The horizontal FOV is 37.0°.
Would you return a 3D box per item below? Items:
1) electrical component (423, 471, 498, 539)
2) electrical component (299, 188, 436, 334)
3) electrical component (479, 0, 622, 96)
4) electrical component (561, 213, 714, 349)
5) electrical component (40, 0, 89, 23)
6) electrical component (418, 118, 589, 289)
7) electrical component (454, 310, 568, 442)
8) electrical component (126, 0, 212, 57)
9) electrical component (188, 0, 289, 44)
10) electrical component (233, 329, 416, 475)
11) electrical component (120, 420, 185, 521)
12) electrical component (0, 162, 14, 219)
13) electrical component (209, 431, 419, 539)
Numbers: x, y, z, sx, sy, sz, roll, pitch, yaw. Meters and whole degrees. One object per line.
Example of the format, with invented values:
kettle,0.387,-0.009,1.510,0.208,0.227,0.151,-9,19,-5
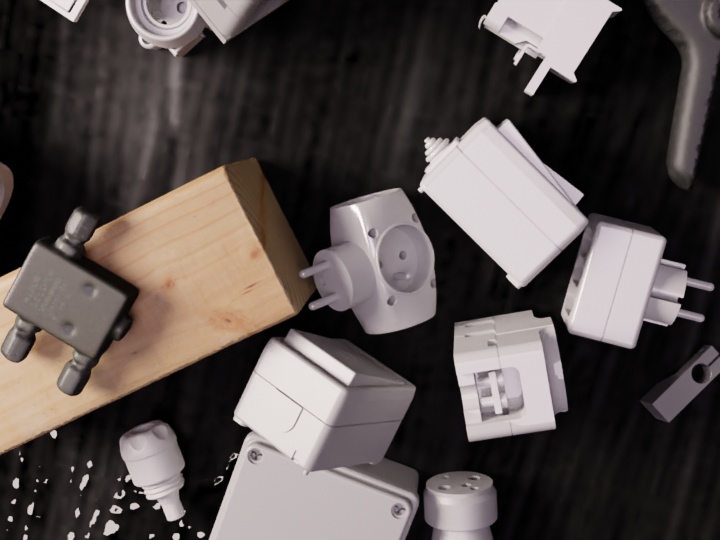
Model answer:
electrical component,0.062,0.155,0.652,0.045,0.045,0.055,-3,99,6
electrical component,0.000,0.000,0.620,0.079,0.044,0.077,-21,100,-34
electrical component,0.105,-0.140,0.600,0.064,0.042,0.081,32,101,3
electrical component,0.163,0.010,0.617,0.077,0.047,0.065,14,101,3
electrical component,-0.187,-0.206,0.606,0.121,0.063,0.078,34,101,-1
electrical component,0.078,-0.047,0.608,0.096,0.061,0.061,44,101,-3
electrical component,0.085,0.057,0.611,0.056,0.089,0.050,-10,98,7
electrical component,-0.104,-0.150,0.611,0.066,0.055,0.048,-39,94,11
electrical component,-0.084,-0.231,0.567,0.105,0.060,0.186,-41,95,-27
electrical component,-0.014,0.073,0.625,0.062,0.096,0.061,32,103,30
electrical component,-0.125,0.127,0.671,0.035,0.035,0.061,-17,100,8
electrical component,-0.262,-0.038,0.622,0.060,0.108,0.108,40,101,4
electrical component,-0.031,0.159,0.656,0.109,0.056,0.108,21,101,2
